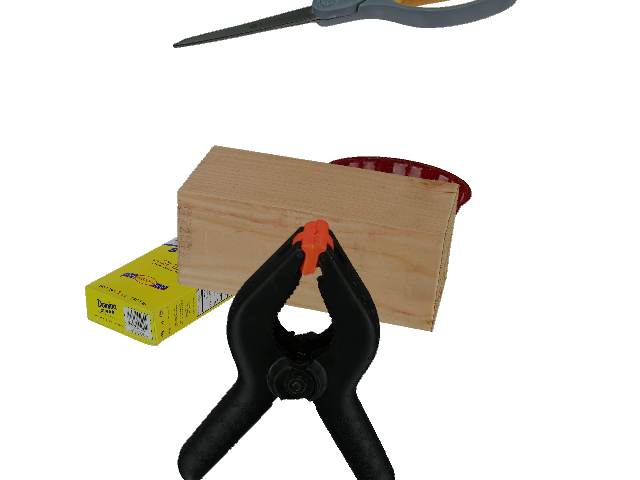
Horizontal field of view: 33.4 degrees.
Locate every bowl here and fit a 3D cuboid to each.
[{"bbox_3d":[0.075,-0.037,1.117,0.162,0.055,0.162,5,22,-2],"label":"bowl"}]

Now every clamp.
[{"bbox_3d":[-0.022,0.071,0.565,0.120,0.171,0.039,-4,25,-2],"label":"clamp"}]

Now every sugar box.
[{"bbox_3d":[-0.145,0.041,1.093,0.093,0.048,0.175,18,34,29],"label":"sugar box"}]

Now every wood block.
[{"bbox_3d":[-0.002,-0.004,0.849,0.206,0.090,0.090,10,30,10],"label":"wood block"}]

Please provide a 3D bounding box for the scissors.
[{"bbox_3d":[0.017,-0.149,0.635,0.202,0.016,0.096,0,45,20],"label":"scissors"}]
